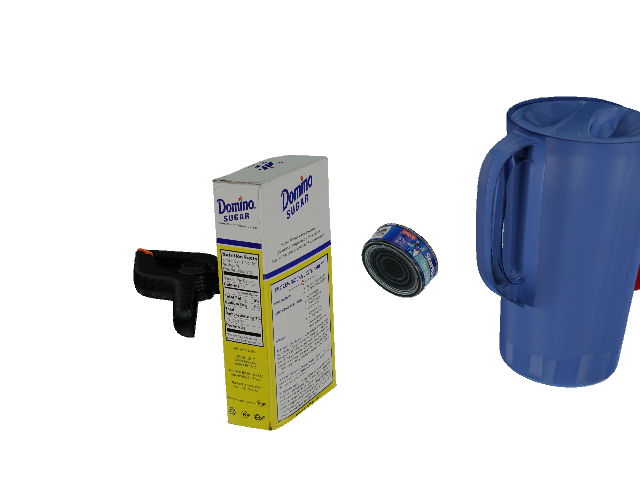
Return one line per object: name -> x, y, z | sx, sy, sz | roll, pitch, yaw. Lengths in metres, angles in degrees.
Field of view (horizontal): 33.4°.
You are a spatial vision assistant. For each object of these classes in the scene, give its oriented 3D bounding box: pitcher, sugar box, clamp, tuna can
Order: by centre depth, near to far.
sugar box -> -0.030, 0.034, 0.746 | 0.048, 0.176, 0.093 | 4, 16, 29
pitcher -> 0.211, 0.004, 0.933 | 0.149, 0.243, 0.145 | 6, 24, 11
clamp -> -0.124, 0.043, 1.030 | 0.210, 0.036, 0.164 | 13, 21, 41
tuna can -> 0.090, 0.024, 1.226 | 0.086, 0.086, 0.033 | 0, 37, 47

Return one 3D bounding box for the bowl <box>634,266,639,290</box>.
bowl -> 0.321, 0.010, 1.159 | 0.162, 0.055, 0.162 | -2, 27, 1
